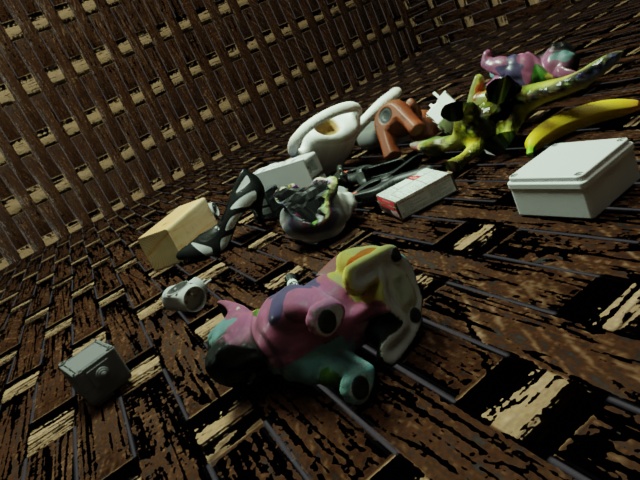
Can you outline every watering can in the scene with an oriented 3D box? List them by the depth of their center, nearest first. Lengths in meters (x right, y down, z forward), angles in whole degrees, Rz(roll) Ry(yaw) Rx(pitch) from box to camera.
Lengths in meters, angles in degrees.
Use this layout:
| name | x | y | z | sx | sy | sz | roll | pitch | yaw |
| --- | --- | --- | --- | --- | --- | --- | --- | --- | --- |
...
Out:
| name | x | y | z | sx | sy | sz | roll | pitch | yaw |
| --- | --- | --- | --- | --- | --- | --- | --- | --- | --- |
| watering can | 0.057 | -0.267 | 1.305 | 0.351 | 0.105 | 0.219 | -27 | -22 | -30 |

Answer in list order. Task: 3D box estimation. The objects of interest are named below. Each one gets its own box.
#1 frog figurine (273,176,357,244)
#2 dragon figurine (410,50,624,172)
| name | x | y | z | sx | sy | sz | roll | pitch | yaw |
| --- | --- | --- | --- | --- | --- | --- | --- | --- | --- |
| frog figurine | 0.003 | -0.047 | 0.941 | 0.137 | 0.124 | 0.158 | -32 | -20 | 8 |
| dragon figurine | 0.346 | -0.240 | 0.963 | 0.406 | 0.122 | 0.246 | -21 | 8 | 32 |
